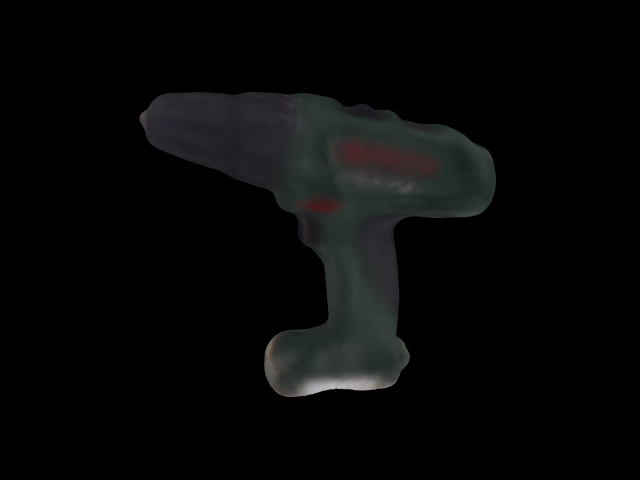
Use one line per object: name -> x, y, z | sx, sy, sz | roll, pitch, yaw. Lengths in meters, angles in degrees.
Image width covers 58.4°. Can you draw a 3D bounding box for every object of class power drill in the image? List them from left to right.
power drill -> 0.004, 0.001, 0.400 | 0.230, 0.208, 0.075 | -4, 24, -9
